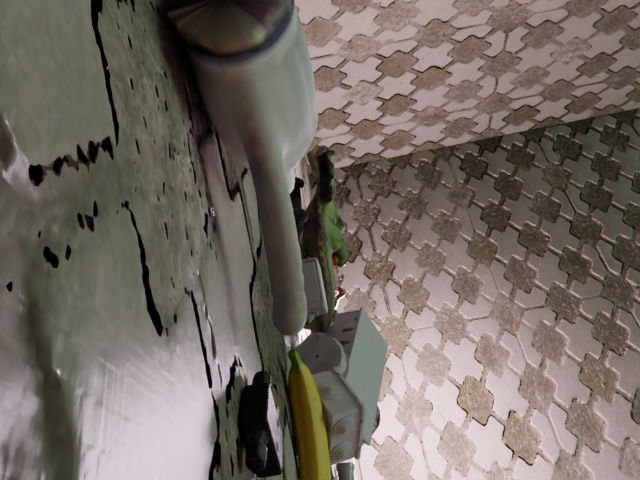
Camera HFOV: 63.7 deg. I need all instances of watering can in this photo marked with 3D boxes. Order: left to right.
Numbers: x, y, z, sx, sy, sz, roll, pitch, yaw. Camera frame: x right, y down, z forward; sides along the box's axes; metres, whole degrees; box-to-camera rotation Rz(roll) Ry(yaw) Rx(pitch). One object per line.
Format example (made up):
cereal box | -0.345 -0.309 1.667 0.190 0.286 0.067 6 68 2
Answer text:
watering can | -0.052 -0.113 0.452 0.219 0.104 0.356 75 4 -54

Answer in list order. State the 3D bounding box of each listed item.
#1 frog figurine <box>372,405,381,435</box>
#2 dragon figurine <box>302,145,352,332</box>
frog figurine | 0.081 0.430 1.307 0.160 0.122 0.137 -134 -115 -76
dragon figurine | 0.003 -0.049 0.965 0.420 0.122 0.237 -97 -176 -56
